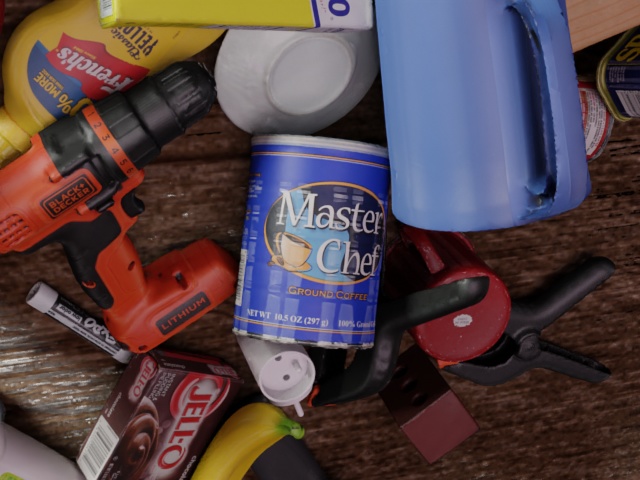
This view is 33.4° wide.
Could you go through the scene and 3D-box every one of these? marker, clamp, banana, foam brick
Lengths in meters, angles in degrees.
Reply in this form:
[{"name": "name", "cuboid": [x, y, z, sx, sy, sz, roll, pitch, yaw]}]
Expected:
[{"name": "marker", "cuboid": [-0.168, 0.071, 0.807, 0.121, 0.020, 0.020, 39, 97, -27]}, {"name": "clamp", "cuboid": [0.179, 0.090, 0.913, 0.171, 0.039, 0.120, -17, 110, -5]}, {"name": "banana", "cuboid": [-0.077, 0.192, 0.830, 0.037, 0.069, 0.198, 24, 114, -20]}, {"name": "clamp", "cuboid": [0.044, 0.056, 0.804, 0.036, 0.165, 0.210, 3, 121, -34]}, {"name": "foam brick", "cuboid": [0.085, 0.135, 0.881, 0.053, 0.078, 0.051, -36, 119, 0]}]

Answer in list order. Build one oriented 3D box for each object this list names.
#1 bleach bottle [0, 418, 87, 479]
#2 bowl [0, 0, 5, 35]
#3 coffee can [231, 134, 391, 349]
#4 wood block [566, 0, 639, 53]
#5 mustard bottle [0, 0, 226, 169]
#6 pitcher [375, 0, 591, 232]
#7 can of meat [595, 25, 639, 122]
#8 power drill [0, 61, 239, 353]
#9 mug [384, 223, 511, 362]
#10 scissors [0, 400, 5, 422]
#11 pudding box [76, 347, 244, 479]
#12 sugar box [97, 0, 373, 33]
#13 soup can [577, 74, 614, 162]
[{"name": "bleach bottle", "cuboid": [-0.189, 0.225, 0.833, 0.250, 0.068, 0.102, 37, 94, -35]}, {"name": "bowl", "cuboid": [-0.241, -0.164, 0.632, 0.055, 0.162, 0.162, -51, 123, -31]}, {"name": "coffee can", "cuboid": [-0.005, 0.001, 0.759, 0.102, 0.103, 0.140, 6, 90, -20]}, {"name": "wood block", "cuboid": [0.227, -0.215, 0.771, 0.206, 0.091, 0.090, -24, 117, -7]}, {"name": "mustard bottle", "cuboid": [-0.152, -0.120, 0.709, 0.191, 0.058, 0.096, -44, 125, 4]}, {"name": "pitcher", "cuboid": [0.101, -0.132, 0.672, 0.149, 0.144, 0.243, 1, 113, 27]}, {"name": "can of meat", "cuboid": [0.264, -0.131, 0.767, 0.102, 0.084, 0.057, -46, 119, -18]}, {"name": "power drill", "cuboid": [-0.123, -0.017, 0.732, 0.184, 0.057, 0.187, -32, 136, -2]}, {"name": "mug", "cuboid": [0.094, 0.035, 0.838, 0.093, 0.081, 0.117, -28, 117, -5]}, {"name": "scissors", "cuboid": [-0.264, 0.190, 0.829, 0.096, 0.016, 0.201, -26, 117, -5]}, {"name": "pudding box", "cuboid": [-0.123, 0.139, 0.822, 0.089, 0.039, 0.113, 18, 109, -47]}, {"name": "sugar box", "cuboid": [-0.050, -0.178, 0.663, 0.176, 0.048, 0.093, -5, 98, -26]}, {"name": "soup can", "cuboid": [0.162, -0.097, 0.812, 0.102, 0.068, 0.068, 3, 111, -18]}]
